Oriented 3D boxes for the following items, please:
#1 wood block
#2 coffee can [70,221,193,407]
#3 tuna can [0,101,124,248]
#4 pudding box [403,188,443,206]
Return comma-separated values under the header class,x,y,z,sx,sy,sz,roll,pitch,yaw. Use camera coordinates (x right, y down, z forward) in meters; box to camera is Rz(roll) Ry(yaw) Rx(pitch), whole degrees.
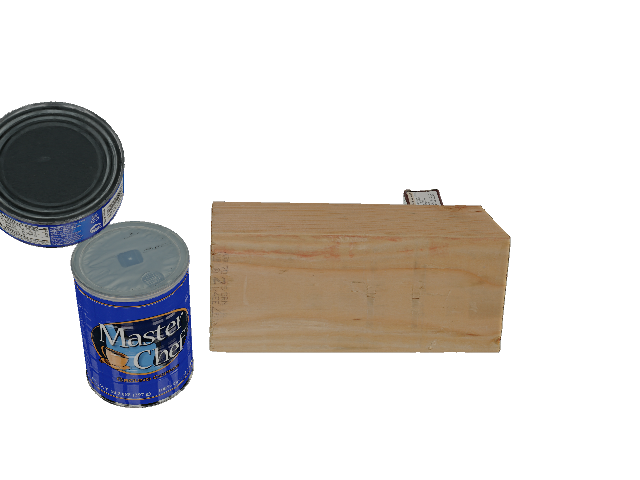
class,x,y,z,sx,sy,sz,roll,pitch,yaw
wood block,0.023,0.026,0.778,0.206,0.090,0.091,1,16,-6
coffee can,-0.169,0.068,0.974,0.103,0.140,0.103,2,40,-2
tuna can,-0.161,-0.039,0.640,0.086,0.086,0.034,0,-29,-9
pudding box,0.100,0.013,1.013,0.039,0.090,0.113,0,28,-5
